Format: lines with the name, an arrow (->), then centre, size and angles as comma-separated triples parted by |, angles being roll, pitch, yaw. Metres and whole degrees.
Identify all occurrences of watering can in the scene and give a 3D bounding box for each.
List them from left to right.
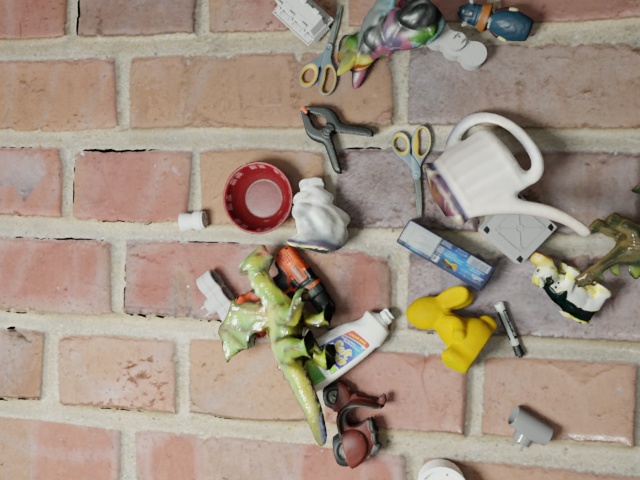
watering can -> 0.345, -0.106, 1.022 | 0.223, 0.102, 0.354 | -32, 59, 12

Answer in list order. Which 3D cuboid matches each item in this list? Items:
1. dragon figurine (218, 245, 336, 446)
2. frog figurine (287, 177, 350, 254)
dragon figurine -> -0.102, 0.214, 1.083 | 0.242, 0.122, 0.412 | -3, 85, 25
frog figurine -> 0.003, -0.056, 1.108 | 0.137, 0.122, 0.160 | 12, 82, -24
